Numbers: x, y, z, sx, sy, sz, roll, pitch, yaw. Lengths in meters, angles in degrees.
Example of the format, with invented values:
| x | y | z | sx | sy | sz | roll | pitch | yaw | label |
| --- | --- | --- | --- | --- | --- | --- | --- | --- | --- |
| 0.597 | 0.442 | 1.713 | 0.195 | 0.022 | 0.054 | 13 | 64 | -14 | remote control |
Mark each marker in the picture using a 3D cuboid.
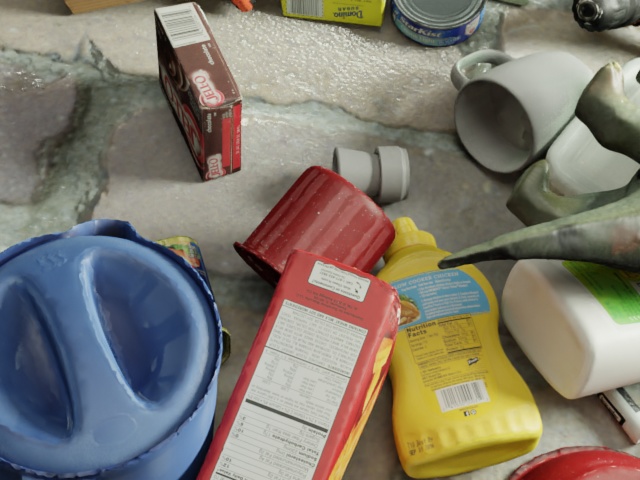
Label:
| x | y | z | sx | sy | sz | roll | pitch | yaw | label |
| --- | --- | --- | --- | --- | --- | --- | --- | --- | --- |
| 0.194 | 0.092 | 0.764 | 0.020 | 0.020 | 0.121 | -26 | 62 | -19 | marker |

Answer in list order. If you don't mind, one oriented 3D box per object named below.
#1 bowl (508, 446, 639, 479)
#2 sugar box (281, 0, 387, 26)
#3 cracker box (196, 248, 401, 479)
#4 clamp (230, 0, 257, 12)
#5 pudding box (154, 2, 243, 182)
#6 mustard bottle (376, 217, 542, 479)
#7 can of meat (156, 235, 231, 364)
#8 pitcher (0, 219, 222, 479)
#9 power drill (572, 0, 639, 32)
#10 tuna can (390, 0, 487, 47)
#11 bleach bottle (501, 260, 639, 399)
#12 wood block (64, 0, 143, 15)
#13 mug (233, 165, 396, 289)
| x | y | z | sx | sy | sz | roll | pitch | yaw | label |
| --- | --- | --- | --- | --- | --- | --- | --- | --- | --- |
| 0.187 | 0.196 | 0.675 | 0.162 | 0.055 | 0.162 | 2 | 57 | -3 | bowl |
| 0.025 | -0.275 | 0.978 | 0.093 | 0.048 | 0.176 | 9 | 54 | 7 | sugar box |
| -0.021 | 0.135 | 0.614 | 0.072 | 0.164 | 0.213 | 19 | 69 | 8 | cracker box |
| -0.074 | -0.282 | 0.973 | 0.120 | 0.039 | 0.171 | -5 | 59 | 34 | clamp |
| -0.096 | -0.117 | 0.840 | 0.039 | 0.090 | 0.113 | -15 | 59 | -16 | pudding box |
| 0.081 | 0.066 | 0.751 | 0.096 | 0.058 | 0.191 | -13 | 58 | -3 | mustard bottle |
| -0.122 | 0.051 | 0.750 | 0.102 | 0.057 | 0.084 | -12 | 56 | -12 | can of meat |
| -0.121 | 0.119 | 0.592 | 0.149 | 0.243 | 0.145 | -38 | 67 | -24 | pitcher |
| 0.317 | -0.180 | 0.888 | 0.188 | 0.057 | 0.184 | 33 | 38 | 21 | power drill |
| 0.105 | -0.214 | 0.941 | 0.086 | 0.034 | 0.086 | 0 | 67 | 1 | tuna can |
| 0.262 | 0.041 | 0.764 | 0.250 | 0.068 | 0.103 | -10 | 44 | -24 | bleach bottle |
| -0.128 | -0.269 | 0.901 | 0.206 | 0.090 | 0.090 | -9 | 63 | 10 | wood block |
| -0.005 | 0.001 | 0.765 | 0.093 | 0.117 | 0.081 | 43 | 80 | -20 | mug |
